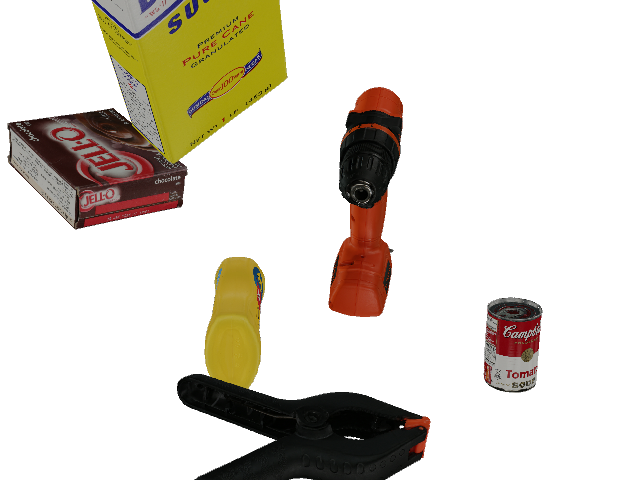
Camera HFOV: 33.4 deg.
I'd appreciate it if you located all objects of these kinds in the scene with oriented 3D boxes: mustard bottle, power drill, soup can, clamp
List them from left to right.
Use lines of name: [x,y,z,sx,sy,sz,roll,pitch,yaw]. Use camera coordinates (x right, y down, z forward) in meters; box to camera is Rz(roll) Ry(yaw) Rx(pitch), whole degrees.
mustard bottle: [-0.091,0.073,1.166,0.058,0.096,0.191,-1,28,-1]
clamp: [-0.013,0.134,0.689,0.171,0.039,0.120,4,35,-2]
power drill: [0.042,-0.026,0.973,0.057,0.188,0.184,9,32,6]
soup can: [0.242,0.132,1.347,0.068,0.102,0.068,0,20,0]

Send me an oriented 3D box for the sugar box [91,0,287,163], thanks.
sugar box: [-0.067,-0.124,0.555,0.093,0.048,0.176,-40,-21,-17]

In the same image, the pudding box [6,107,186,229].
pudding box: [-0.166,-0.055,0.786,0.089,0.039,0.114,-14,35,-38]
